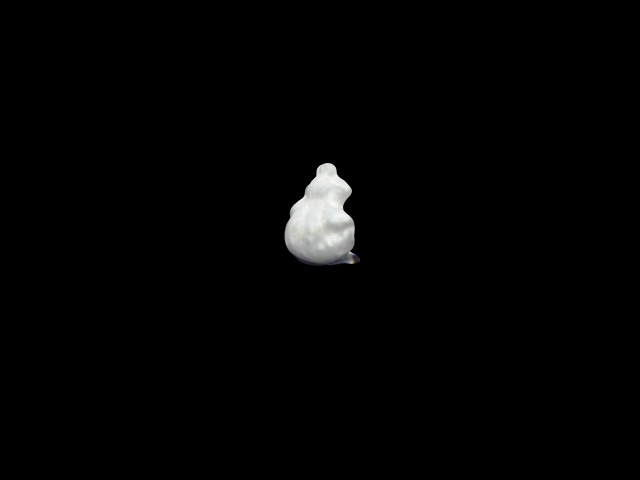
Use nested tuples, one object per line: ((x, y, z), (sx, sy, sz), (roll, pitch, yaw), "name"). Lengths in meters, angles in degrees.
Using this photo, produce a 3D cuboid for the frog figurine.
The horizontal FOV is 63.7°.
((0.003, -0.043, 0.850), (0.123, 0.157, 0.139), (-11, 25, -26), "frog figurine")
